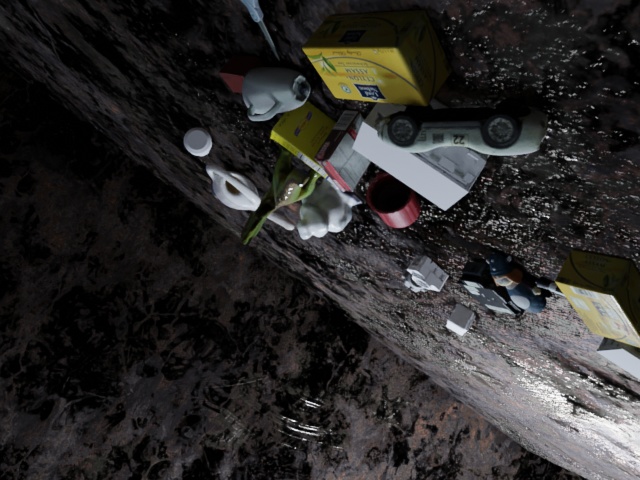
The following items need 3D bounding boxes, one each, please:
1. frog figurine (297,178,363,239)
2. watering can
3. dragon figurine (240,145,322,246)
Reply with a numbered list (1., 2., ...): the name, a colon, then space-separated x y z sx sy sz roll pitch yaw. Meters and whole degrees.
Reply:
1. frog figurine: 0.004 -0.062 1.236 0.135 0.161 0.123 45 -16 -32
2. watering can: -0.250 -0.139 1.741 0.345 0.105 0.224 40 -13 -16
3. dragon figurine: -0.094 -0.083 1.125 0.122 0.241 0.415 32 13 -8
